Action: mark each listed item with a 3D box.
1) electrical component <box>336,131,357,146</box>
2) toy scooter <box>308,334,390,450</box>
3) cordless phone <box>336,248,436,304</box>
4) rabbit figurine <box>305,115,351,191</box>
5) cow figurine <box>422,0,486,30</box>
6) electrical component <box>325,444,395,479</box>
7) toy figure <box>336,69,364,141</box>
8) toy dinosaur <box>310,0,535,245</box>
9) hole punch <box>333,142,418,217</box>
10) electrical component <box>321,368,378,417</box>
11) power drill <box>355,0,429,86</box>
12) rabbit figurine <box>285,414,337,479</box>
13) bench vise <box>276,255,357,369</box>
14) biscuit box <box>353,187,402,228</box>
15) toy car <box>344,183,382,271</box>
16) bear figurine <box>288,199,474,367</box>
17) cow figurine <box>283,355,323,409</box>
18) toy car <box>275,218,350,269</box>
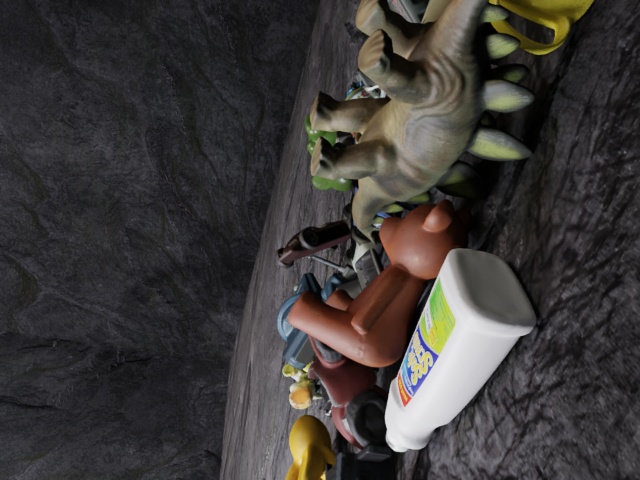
[{"bbox_3d":[0.052,-0.160,0.877,0.102,0.045,0.078,-92,-12,-59],"label":"electrical component"},{"bbox_3d":[0.031,0.195,0.721,0.184,0.075,0.135,61,160,9],"label":"toy scooter"},{"bbox_3d":[0.103,0.039,0.706,0.184,0.089,0.147,-61,16,23],"label":"cordless phone"},{"bbox_3d":[0.028,-0.169,1.149,0.159,0.121,0.170,112,150,-55],"label":"rabbit figurine"},{"bbox_3d":[0.165,-0.280,0.619,0.127,0.085,0.195,116,178,-82],"label":"cow figurine"},{"bbox_3d":[0.055,0.291,0.662,0.119,0.075,0.048,122,158,-53],"label":"electrical component"},{"bbox_3d":[0.081,-0.231,1.022,0.089,0.082,0.180,-126,51,-78],"label":"toy figure"},{"bbox_3d":[0.090,-0.097,0.546,0.471,0.198,0.105,127,152,-65],"label":"toy dinosaur"},{"bbox_3d":[0.095,-0.101,0.748,0.116,0.092,0.142,51,175,44],"label":"hole punch"},{"bbox_3d":[0.041,0.197,0.858,0.134,0.058,0.114,-100,26,-59],"label":"electrical component"},{"bbox_3d":[0.113,-0.299,0.788,0.232,0.086,0.207,64,158,20],"label":"power drill"},{"bbox_3d":[-0.024,0.368,0.851,0.162,0.122,0.173,144,137,-67],"label":"rabbit figurine"},{"bbox_3d":[-0.010,0.119,1.034,0.241,0.129,0.223,-120,47,-68],"label":"bench vise"},{"bbox_3d":[0.095,-0.115,0.882,0.059,0.063,0.203,119,160,-58],"label":"biscuit box"},{"bbox_3d":[0.074,-0.029,0.923,0.073,0.056,0.202,103,172,-45],"label":"toy car"},{"bbox_3d":[0.072,0.033,0.584,0.120,0.132,0.195,2,-67,-60],"label":"bear figurine"},{"bbox_3d":[-0.029,0.268,1.077,0.098,0.068,0.167,69,-161,-46],"label":"cow figurine"},{"bbox_3d":[-0.002,-0.003,0.976,0.089,0.202,0.053,-34,79,41],"label":"toy car"}]
